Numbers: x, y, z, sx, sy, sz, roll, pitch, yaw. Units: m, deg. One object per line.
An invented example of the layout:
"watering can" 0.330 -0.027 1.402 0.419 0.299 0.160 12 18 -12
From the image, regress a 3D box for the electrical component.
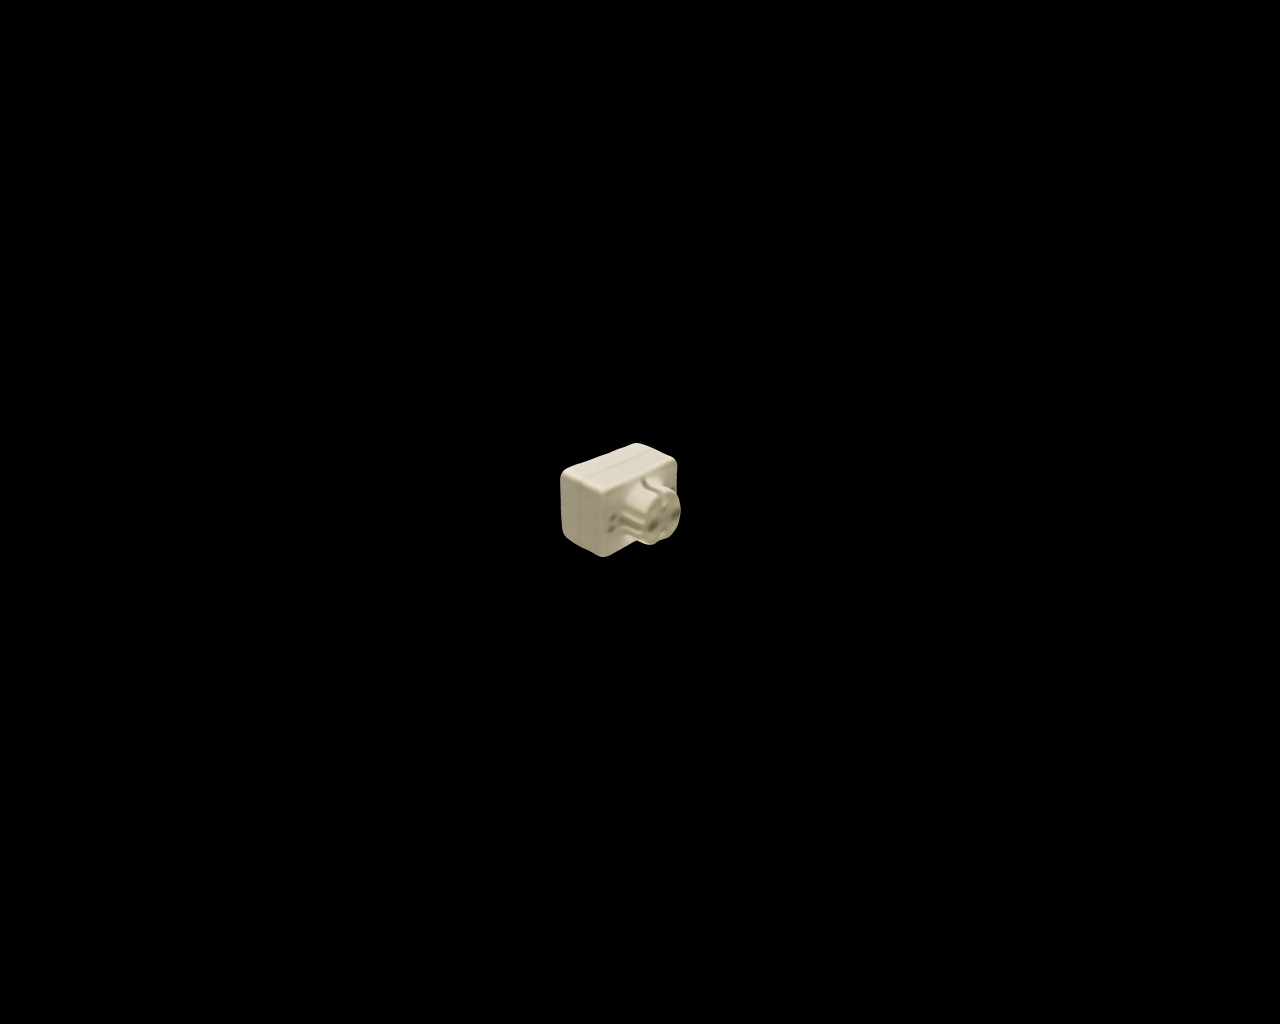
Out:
"electrical component" 0.001 -0.003 0.650 0.066 0.047 0.077 -25 37 -38
